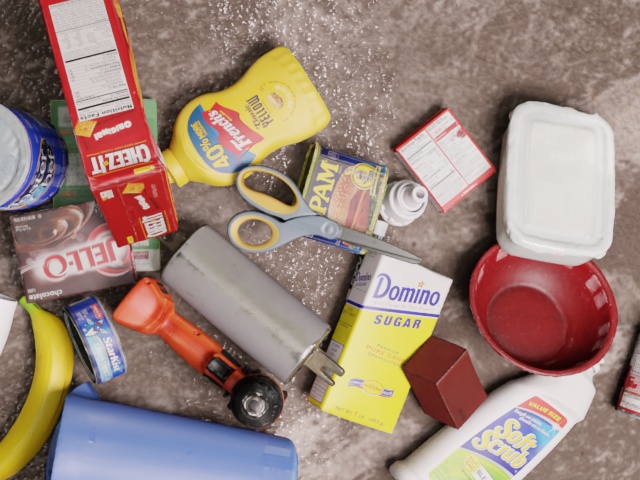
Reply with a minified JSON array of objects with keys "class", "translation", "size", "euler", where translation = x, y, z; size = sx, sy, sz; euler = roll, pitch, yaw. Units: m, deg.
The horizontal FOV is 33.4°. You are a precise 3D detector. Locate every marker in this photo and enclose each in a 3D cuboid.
[{"class":"marker","translation":[0.045,0.037,1.136],"size":[0.020,0.020,0.121],"euler":[19,89,-8]}]

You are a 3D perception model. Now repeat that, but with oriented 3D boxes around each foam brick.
[{"class":"foam brick","translation":[0.130,0.148,1.111],"size":[0.053,0.051,0.078],"euler":[-43,129,-22]}]

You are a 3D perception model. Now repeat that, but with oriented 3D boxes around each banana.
[{"class":"banana","translation":[-0.291,0.159,1.088],"size":[0.070,0.037,0.198],"euler":[12,87,19]}]

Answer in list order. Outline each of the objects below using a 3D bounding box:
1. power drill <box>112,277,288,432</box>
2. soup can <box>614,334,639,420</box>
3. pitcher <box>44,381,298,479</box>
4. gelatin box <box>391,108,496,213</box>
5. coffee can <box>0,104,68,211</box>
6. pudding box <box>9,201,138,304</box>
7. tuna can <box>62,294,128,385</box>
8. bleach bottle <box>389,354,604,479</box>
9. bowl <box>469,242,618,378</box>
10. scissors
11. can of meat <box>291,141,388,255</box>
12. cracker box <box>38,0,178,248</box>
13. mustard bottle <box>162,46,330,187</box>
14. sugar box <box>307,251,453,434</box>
[{"class":"power drill","translation":[-0.114,0.116,1.044],"size":[0.187,0.184,0.057],"euler":[40,83,3]},{"class":"soup can","translation":[0.368,0.148,1.156],"size":[0.068,0.068,0.102],"euler":[18,88,-8]},{"class":"pitcher","translation":[-0.150,0.245,1.059],"size":[0.242,0.145,0.149],"euler":[10,105,-11]},{"class":"gelatin box","translation":[0.132,-0.085,1.140],"size":[0.073,0.030,0.089],"euler":[-39,95,-4]},{"class":"coffee can","translation":[-0.308,-0.078,1.019],"size":[0.103,0.140,0.103],"euler":[0,92,1]},{"class":"pudding box","translation":[-0.246,0.010,1.073],"size":[0.113,0.039,0.090],"euler":[-11,92,-5]},{"class":"tuna can","translation":[-0.222,0.099,1.053],"size":[0.033,0.086,0.086],"euler":[-24,94,-20]},{"class":"bleach bottle","translation":[0.199,0.199,1.138],"size":[0.250,0.068,0.102],"euler":[-41,98,-7]},{"class":"bowl","translation":[0.227,0.077,1.124],"size":[0.162,0.055,0.162],"euler":[5,62,-9]},{"class":"scissors","translation":[-0.007,0.001,1.067],"size":[0.202,0.016,0.096],"euler":[35,96,3]},{"class":"can of meat","translation":[0.018,-0.042,1.113],"size":[0.084,0.057,0.102],"euler":[16,89,-10]},{"class":"cracker box","translation":[-0.195,-0.121,0.999],"size":[0.072,0.164,0.214],"euler":[-17,74,-7]},{"class":"mustard bottle","translation":[-0.092,-0.111,1.096],"size":[0.191,0.058,0.096],"euler":[-33,93,-5]},{"class":"sugar box","translation":[0.063,0.104,1.116],"size":[0.093,0.048,0.176],"euler":[22,91,-26]}]
